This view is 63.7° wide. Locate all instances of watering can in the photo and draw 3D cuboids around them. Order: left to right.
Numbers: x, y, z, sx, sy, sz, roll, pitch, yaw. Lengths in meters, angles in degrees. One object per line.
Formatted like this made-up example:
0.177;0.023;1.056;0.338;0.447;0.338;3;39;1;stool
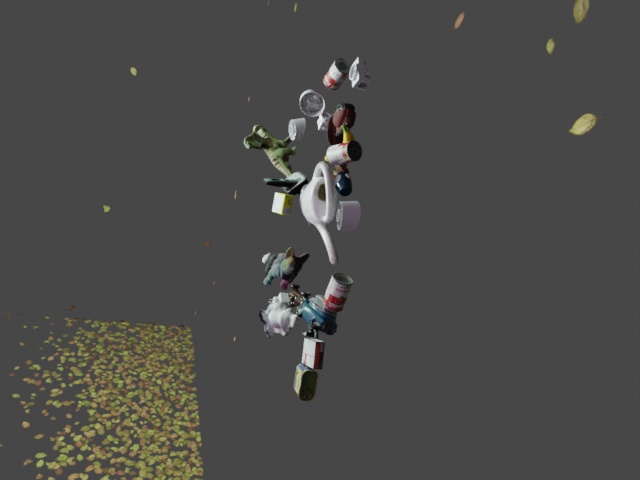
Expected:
0.005;-0.088;1.757;0.223;0.104;0.349;164;103;-73;watering can

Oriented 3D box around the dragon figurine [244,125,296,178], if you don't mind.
-0.231;-0.395;2.318;0.420;0.242;0.120;-102;34;-47;dragon figurine

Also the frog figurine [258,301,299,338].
-0.141;0.305;2.007;0.158;0.122;0.139;-19;71;27;frog figurine
